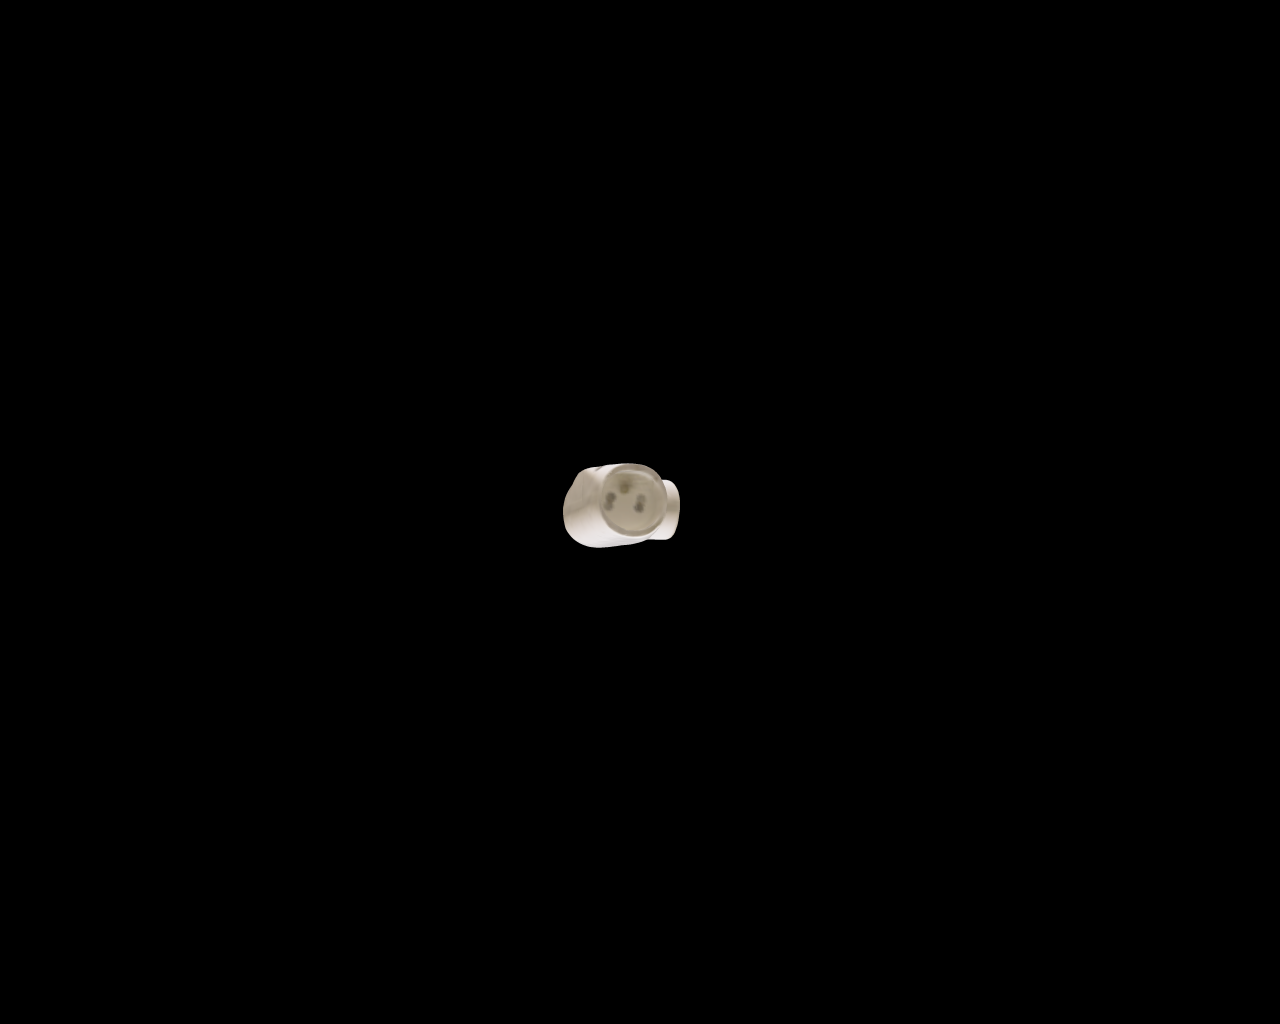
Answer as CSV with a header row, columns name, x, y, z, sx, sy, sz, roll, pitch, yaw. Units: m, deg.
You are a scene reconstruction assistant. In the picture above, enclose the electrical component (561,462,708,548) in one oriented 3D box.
name,x,y,z,sx,sy,sz,roll,pitch,yaw
electrical component,0.001,-0.003,0.650,0.079,0.044,0.077,2,-7,-19
